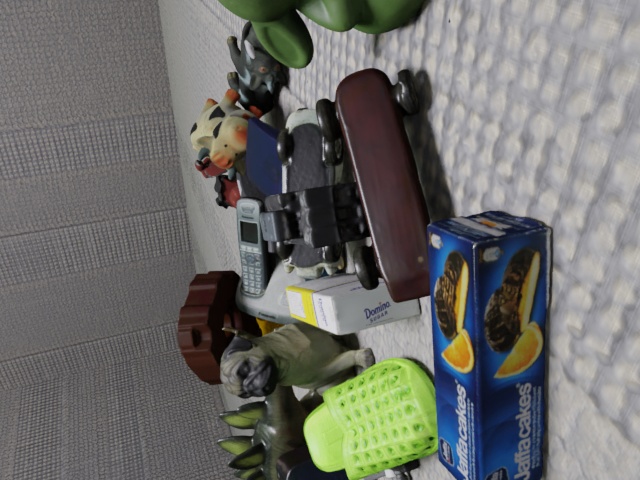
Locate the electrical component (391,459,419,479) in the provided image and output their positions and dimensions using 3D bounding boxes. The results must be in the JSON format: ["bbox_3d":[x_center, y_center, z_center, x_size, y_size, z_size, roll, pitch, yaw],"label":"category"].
[{"bbox_3d":[0.093,0.250,0.637,0.063,0.021,0.094,132,125,-67],"label":"electrical component"}]

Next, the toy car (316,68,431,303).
[{"bbox_3d":[0.059,-0.049,0.462,0.053,0.089,0.202,8,-114,-74],"label":"toy car"}]

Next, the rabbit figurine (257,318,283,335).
[{"bbox_3d":[-0.117,0.099,1.006,0.173,0.122,0.162,-67,-12,13],"label":"rabbit figurine"}]

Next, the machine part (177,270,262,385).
[{"bbox_3d":[-0.152,0.135,0.842,0.179,0.056,0.179,-7,-90,-71],"label":"machine part"}]

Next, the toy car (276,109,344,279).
[{"bbox_3d":[-0.010,-0.054,0.642,0.056,0.074,0.201,-12,-77,-74],"label":"toy car"}]

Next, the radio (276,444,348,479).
[{"bbox_3d":[0.023,0.408,0.769,0.073,0.131,0.229,150,108,-70],"label":"radio"}]

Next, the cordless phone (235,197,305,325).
[{"bbox_3d":[-0.061,0.027,0.796,0.147,0.089,0.184,9,114,33],"label":"cordless phone"}]

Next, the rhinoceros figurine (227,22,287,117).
[{"bbox_3d":[-0.096,-0.262,0.819,0.190,0.073,0.112,119,138,-64],"label":"rhinoceros figurine"}]

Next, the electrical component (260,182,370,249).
[{"bbox_3d":[0.009,-0.027,0.546,0.115,0.134,0.058,180,80,-74],"label":"electrical component"}]

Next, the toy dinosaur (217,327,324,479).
[{"bbox_3d":[-0.057,0.313,0.853,0.105,0.198,0.470,-139,40,-57],"label":"toy dinosaur"}]

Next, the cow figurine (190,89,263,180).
[{"bbox_3d":[-0.149,-0.161,0.831,0.195,0.085,0.127,13,73,60],"label":"cow figurine"}]

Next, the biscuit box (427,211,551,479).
[{"bbox_3d":[0.121,0.085,0.389,0.063,0.059,0.202,-148,49,-66],"label":"biscuit box"}]

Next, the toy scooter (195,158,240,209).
[{"bbox_3d":[-0.168,-0.121,1.027,0.183,0.135,0.075,95,154,-45],"label":"toy scooter"}]

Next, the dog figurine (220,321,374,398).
[{"bbox_3d":[-0.042,0.173,0.732,0.172,0.191,0.121,95,157,-44],"label":"dog figurine"}]

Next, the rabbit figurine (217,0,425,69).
[{"bbox_3d":[-0.013,-0.219,0.434,0.159,0.170,0.121,149,110,-71],"label":"rabbit figurine"}]

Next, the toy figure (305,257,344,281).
[{"bbox_3d":[0.000,-0.003,0.711,0.058,0.064,0.154,-83,-10,-60],"label":"toy figure"}]

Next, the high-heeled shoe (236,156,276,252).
[{"bbox_3d":[-0.089,-0.026,0.911,0.249,0.086,0.145,65,154,12],"label":"high-heeled shoe"}]

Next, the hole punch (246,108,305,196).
[{"bbox_3d":[-0.045,-0.107,0.742,0.142,0.092,0.116,102,148,-44],"label":"hole punch"}]
